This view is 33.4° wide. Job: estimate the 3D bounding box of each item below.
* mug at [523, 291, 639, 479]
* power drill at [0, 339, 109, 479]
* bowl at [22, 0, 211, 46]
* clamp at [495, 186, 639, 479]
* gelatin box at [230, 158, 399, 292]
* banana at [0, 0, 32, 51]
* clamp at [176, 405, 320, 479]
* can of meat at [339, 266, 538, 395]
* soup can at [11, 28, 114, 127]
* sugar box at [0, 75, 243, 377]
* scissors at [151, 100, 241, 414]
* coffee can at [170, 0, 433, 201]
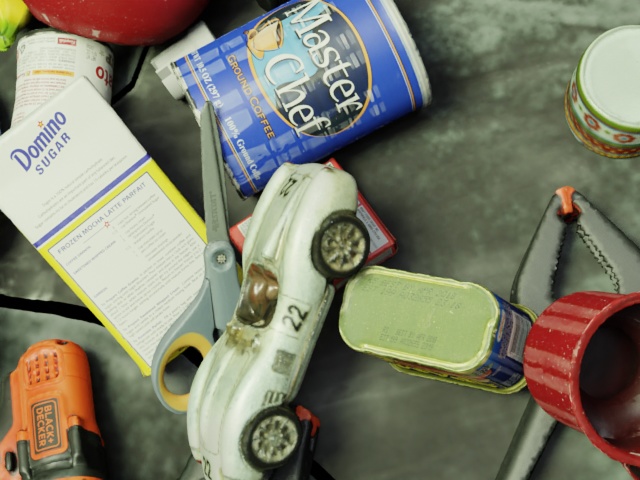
[{"bbox_3d":[0.169,0.082,0.594,0.093,0.081,0.117,-22,96,-10],"label":"mug"},{"bbox_3d":[-0.222,0.166,0.664,0.187,0.057,0.184,-15,57,2],"label":"power drill"},{"bbox_3d":[-0.145,-0.171,0.722,0.162,0.162,0.055,20,111,11],"label":"bowl"},{"bbox_3d":[0.182,0.069,0.664,0.164,0.036,0.210,-4,76,10],"label":"clamp"},{"bbox_3d":[-0.005,0.001,0.708,0.089,0.030,0.073,-35,74,-2],"label":"gelatin box"},{"bbox_3d":[-0.273,-0.197,0.773,0.198,0.069,0.037,29,125,20],"label":"banana"},{"bbox_3d":[-0.074,0.165,0.673,0.120,0.039,0.171,35,78,17],"label":"clamp"},{"bbox_3d":[0.072,0.053,0.642,0.102,0.083,0.057,9,80,29],"label":"can of meat"},{"bbox_3d":[-0.178,-0.085,0.730,0.068,0.068,0.102,0,76,7],"label":"soup can"},{"bbox_3d":[-0.129,-0.008,0.678,0.093,0.048,0.176,-38,103,-5],"label":"sugar box"},{"bbox_3d":[-0.078,0.024,0.658,0.096,0.016,0.202,-23,110,-12],"label":"scissors"},{"bbox_3d":[-0.012,-0.102,0.696,0.140,0.103,0.103,-28,75,0],"label":"coffee can"}]
